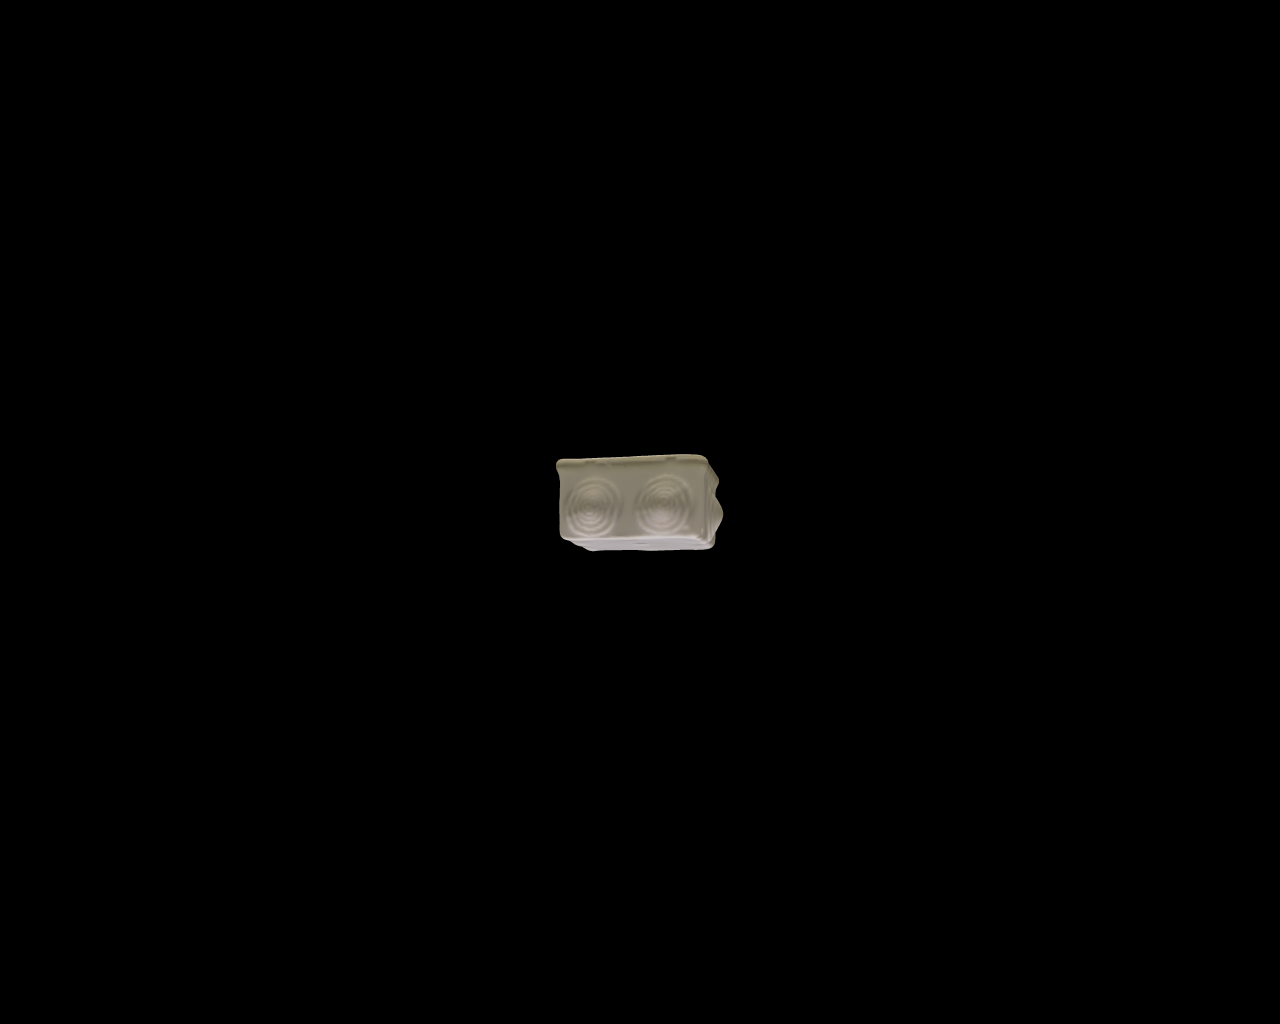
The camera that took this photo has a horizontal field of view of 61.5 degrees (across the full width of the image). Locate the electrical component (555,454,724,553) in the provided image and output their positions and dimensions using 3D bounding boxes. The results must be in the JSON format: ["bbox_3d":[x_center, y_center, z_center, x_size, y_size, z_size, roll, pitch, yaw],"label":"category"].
[{"bbox_3d":[0.001,-0.003,0.650,0.100,0.048,0.099,-1,-7,9],"label":"electrical component"}]
